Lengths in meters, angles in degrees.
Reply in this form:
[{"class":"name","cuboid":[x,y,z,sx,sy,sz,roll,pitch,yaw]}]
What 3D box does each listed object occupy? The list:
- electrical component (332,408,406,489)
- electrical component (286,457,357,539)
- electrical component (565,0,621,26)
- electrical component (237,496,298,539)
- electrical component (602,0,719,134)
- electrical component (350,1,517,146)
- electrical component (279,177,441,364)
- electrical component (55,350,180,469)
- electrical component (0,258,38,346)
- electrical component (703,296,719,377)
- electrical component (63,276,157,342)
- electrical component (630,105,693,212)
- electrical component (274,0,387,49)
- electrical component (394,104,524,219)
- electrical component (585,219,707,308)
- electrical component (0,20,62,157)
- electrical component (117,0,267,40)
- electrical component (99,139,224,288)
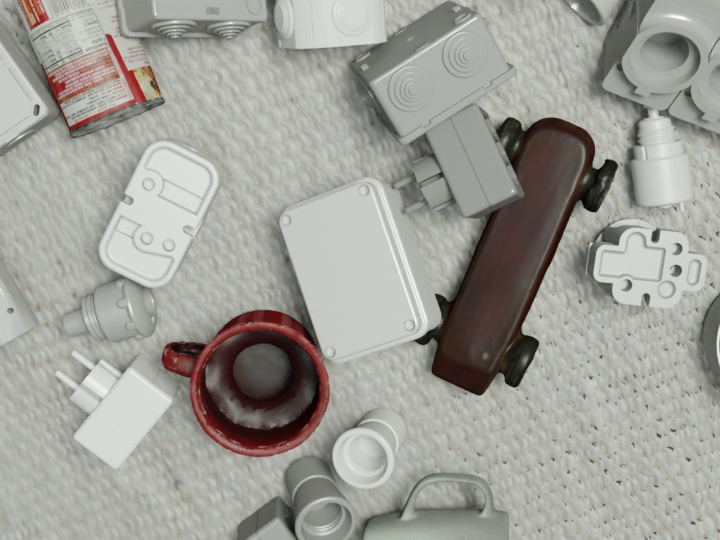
[{"class":"electrical component","cuboid":[0.010,0.124,0.772,0.044,0.065,0.044,3,101,15]},{"class":"electrical component","cuboid":[-0.031,0.165,0.776,0.044,0.065,0.044,-6,113,-14]},{"class":"electrical component","cuboid":[0.175,-0.207,0.743,0.065,0.044,0.044,-45,98,-1]},{"class":"electrical component","cuboid":[-0.071,0.220,0.792,0.077,0.047,0.065,-37,99,2]},{"class":"electrical component","cuboid":[0.251,-0.142,0.724,0.150,0.061,0.089,20,140,-6]},{"class":"electrical component","cuboid":[0.045,-0.135,0.719,0.100,0.099,0.048,-32,112,2]},{"class":"electrical component","cuboid":[0.000,0.000,0.737,0.078,0.057,0.113,-20,87,18]},{"class":"electrical component","cuboid":[-0.180,0.089,0.766,0.077,0.047,0.065,39,95,-7]},{"class":"electrical component","cuboid":[-0.280,0.023,0.753,0.079,0.043,0.077,-28,99,1]},{"class":"electrical component","cuboid":[0.302,0.053,0.777,0.099,0.064,0.099,0,99,-3]},{"class":"electrical component","cuboid":[-0.178,0.031,0.760,0.062,0.048,0.048,-16,99,7]},{"class":"electrical component","cuboid":[0.213,-0.079,0.764,0.040,0.040,0.078,-10,99,-1]},{"class":"electrical component","cuboid":[-0.020,-0.176,0.718,0.080,0.080,0.051,-4,105,-2]},{"class":"electrical component","cuboid":[0.061,-0.064,0.724,0.077,0.047,0.065,-25,85,14]},{"class":"electrical component","cuboid":[0.198,-0.006,0.766,0.078,0.057,0.058,6,99,-4]},{"class":"electrical component","cuboid":[-0.254,-0.128,0.722,0.062,0.061,0.096,-34,99,2]},{"class":"electrical component","cuboid":[-0.111,-0.200,0.701,0.100,0.048,0.099,-8,94,-36]},{"class":"electrical component","cuboid":[-0.135,-0.041,0.742,0.054,0.059,0.095,27,96,-7]}]
